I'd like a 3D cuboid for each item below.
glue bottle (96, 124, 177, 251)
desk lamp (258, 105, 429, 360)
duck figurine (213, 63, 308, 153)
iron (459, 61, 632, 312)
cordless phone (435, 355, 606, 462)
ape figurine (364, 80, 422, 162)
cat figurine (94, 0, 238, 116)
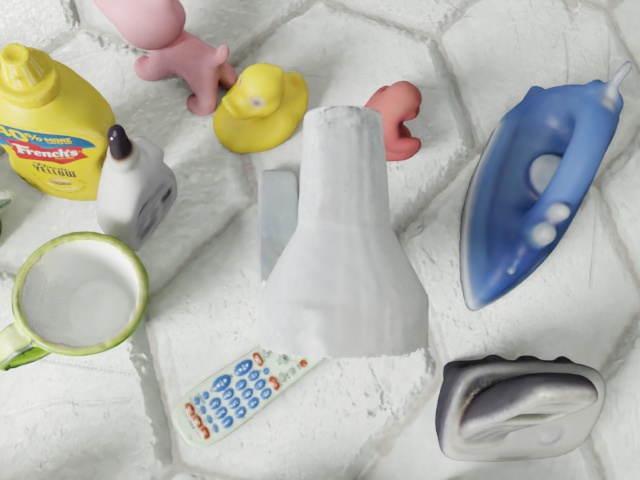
[{"bbox_3d":[-0.150,-0.048,0.459,0.037,0.173,0.078,33,70,0],"label":"glue bottle"},{"bbox_3d":[0.004,0.002,0.456,0.118,0.213,0.203,0,73,-12],"label":"desk lamp"},{"bbox_3d":[-0.054,-0.139,0.554,0.105,0.086,0.077,-35,83,-19],"label":"duck figurine"},{"bbox_3d":[0.224,-0.053,0.558,0.118,0.141,0.258,29,70,-2],"label":"iron"},{"bbox_3d":[0.186,0.137,0.468,0.148,0.185,0.094,0,73,-12],"label":"cordless phone"},{"bbox_3d":[0.073,-0.125,0.574,0.076,0.092,0.078,0,73,-12],"label":"ape figurine"},{"bbox_3d":[-0.139,-0.192,0.535,0.128,0.117,0.067,30,70,-2],"label":"cat figurine"}]
